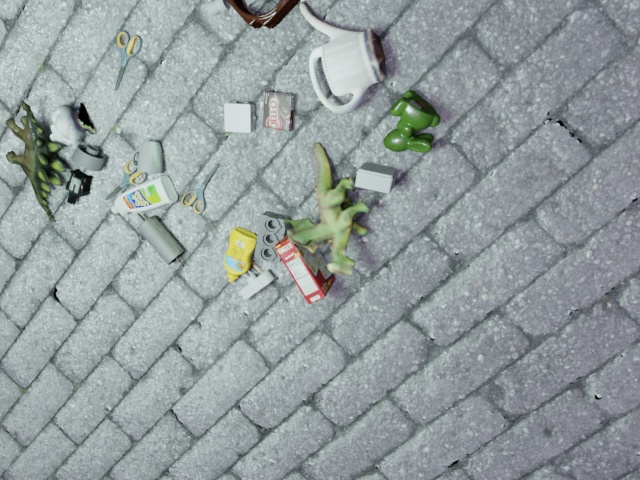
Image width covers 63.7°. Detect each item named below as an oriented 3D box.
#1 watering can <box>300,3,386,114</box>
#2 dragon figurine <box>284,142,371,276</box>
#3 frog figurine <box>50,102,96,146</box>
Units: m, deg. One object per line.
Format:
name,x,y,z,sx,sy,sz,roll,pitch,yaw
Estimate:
watering can,0.065,-0.542,1.477,0.223,0.104,0.347,-14,91,19
dragon figurine,0.005,-0.078,1.548,0.245,0.120,0.413,-29,80,-18
frog figurine,-0.873,-0.385,1.767,0.159,0.125,0.135,-23,118,9
